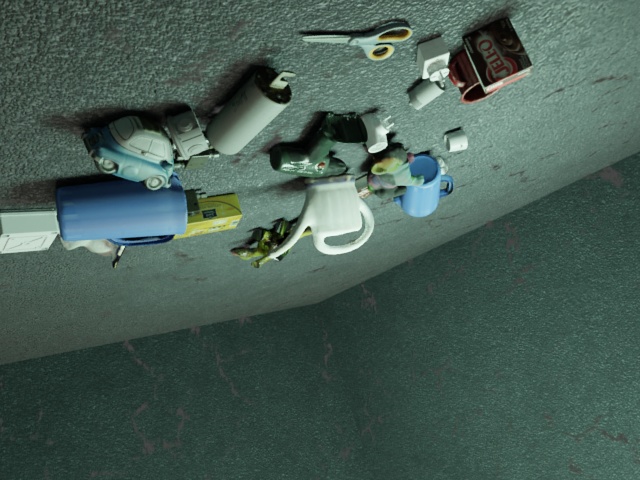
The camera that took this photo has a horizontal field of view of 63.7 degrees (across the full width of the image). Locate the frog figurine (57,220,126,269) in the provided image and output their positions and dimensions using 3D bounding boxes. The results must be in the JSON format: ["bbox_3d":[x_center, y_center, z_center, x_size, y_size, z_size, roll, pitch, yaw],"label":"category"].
[{"bbox_3d":[-0.522,-0.019,1.184,0.158,0.125,0.136,26,157,-16],"label":"frog figurine"}]

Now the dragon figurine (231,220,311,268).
[{"bbox_3d":[-0.119,-0.007,1.768,0.409,0.122,0.244,-18,-177,7],"label":"dragon figurine"}]

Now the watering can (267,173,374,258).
[{"bbox_3d":[0.004,-0.069,1.372,0.349,0.225,0.103,-9,179,-34],"label":"watering can"}]
